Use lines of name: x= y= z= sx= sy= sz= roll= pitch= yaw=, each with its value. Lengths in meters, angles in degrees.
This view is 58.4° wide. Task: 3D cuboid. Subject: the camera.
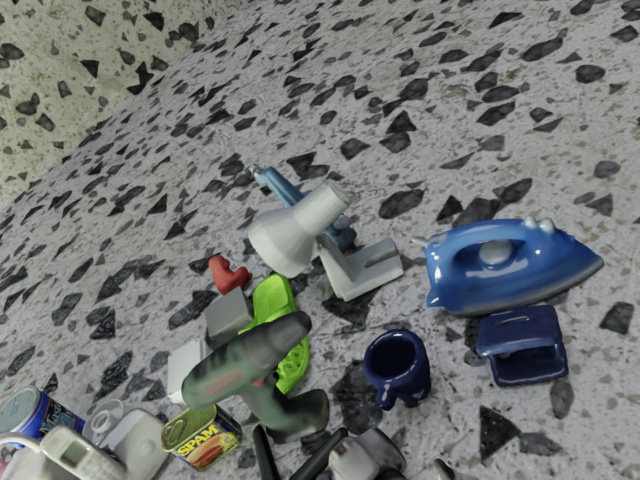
camera: x=0.059 y=0.318 z=0.696 sx=0.143 sy=0.101 sz=0.136 roll=-43 pitch=37 yaw=-12

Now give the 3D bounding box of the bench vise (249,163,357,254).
bench vise: x=-0.032 y=-0.070 z=1.111 sx=0.206 sy=0.220 sz=0.121 roll=-7 pitch=44 yaw=33

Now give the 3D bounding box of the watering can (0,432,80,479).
watering can: x=-0.478 y=0.392 z=0.956 sx=0.172 sy=0.195 sz=0.101 roll=-7 pitch=44 yaw=33

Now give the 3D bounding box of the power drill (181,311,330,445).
power drill: x=-0.073 y=0.207 z=0.835 sx=0.229 sy=0.209 sz=0.075 roll=-25 pitch=37 yaw=13

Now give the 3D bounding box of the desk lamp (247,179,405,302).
desk lamp: x=0.009 y=0.004 z=1.000 sx=0.203 sy=0.214 sz=0.117 roll=-27 pitch=36 yaw=10

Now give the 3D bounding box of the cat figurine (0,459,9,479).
cat figurine: x=-0.577 y=0.438 z=1.047 sx=0.067 sy=0.118 sz=0.127 roll=-45 pitch=37 yaw=-14

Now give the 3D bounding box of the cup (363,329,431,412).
cup: x=0.115 y=0.197 z=0.796 sx=0.091 sy=0.095 sz=0.118 roll=-8 pitch=43 yaw=32

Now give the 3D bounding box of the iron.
iron: x=0.267 y=0.017 z=0.842 sx=0.257 sy=0.142 sz=0.118 roll=-16 pitch=40 yaw=24

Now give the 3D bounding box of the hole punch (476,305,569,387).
hole punch: x=0.263 y=0.128 z=0.761 sx=0.108 sy=0.091 sz=0.101 roll=-17 pitch=39 yaw=23

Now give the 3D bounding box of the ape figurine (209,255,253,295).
ape figurine: x=-0.196 y=0.068 z=1.193 sx=0.077 sy=0.092 sz=0.076 roll=13 pitch=57 yaw=46

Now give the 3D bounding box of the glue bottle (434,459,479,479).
glue bottle: x=0.155 y=0.276 z=0.606 sx=0.037 sy=0.174 sz=0.078 roll=-25 pitch=37 yaw=13

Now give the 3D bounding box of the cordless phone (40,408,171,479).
cordless phone: x=-0.341 y=0.329 z=0.927 sx=0.093 sy=0.186 sz=0.148 roll=10 pitch=55 yaw=45
